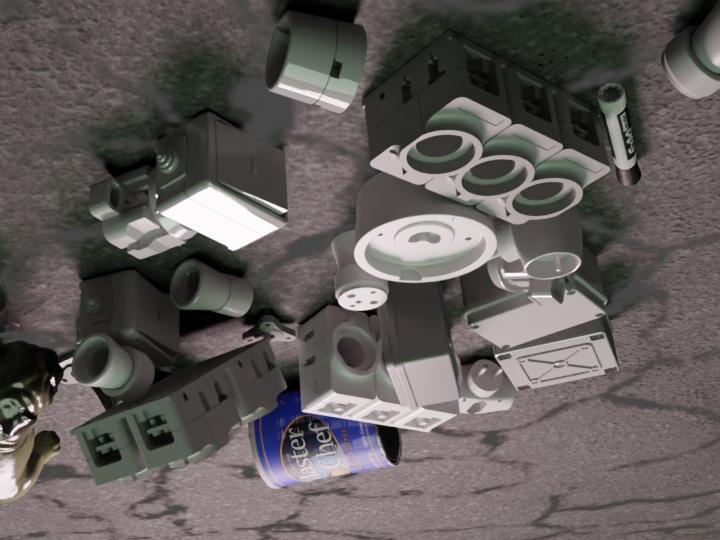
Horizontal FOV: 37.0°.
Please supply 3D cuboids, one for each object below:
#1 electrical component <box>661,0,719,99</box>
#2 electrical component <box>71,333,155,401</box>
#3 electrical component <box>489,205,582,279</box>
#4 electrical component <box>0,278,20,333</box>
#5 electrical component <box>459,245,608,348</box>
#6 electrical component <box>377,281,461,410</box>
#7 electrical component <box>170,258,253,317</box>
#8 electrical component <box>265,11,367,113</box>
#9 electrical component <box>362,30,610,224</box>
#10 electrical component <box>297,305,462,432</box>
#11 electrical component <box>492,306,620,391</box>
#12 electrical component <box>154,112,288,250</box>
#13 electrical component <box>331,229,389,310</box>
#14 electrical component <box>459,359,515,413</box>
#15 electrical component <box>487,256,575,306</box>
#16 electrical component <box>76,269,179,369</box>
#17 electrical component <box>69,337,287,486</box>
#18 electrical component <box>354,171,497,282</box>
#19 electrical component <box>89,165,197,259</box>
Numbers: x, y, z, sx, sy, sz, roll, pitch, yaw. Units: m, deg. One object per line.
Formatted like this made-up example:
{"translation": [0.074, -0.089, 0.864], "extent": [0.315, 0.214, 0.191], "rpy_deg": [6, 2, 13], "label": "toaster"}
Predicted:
{"translation": [0.226, -0.141, 0.684], "extent": [0.045, 0.045, 0.055], "rpy_deg": [12, 148, -28], "label": "electrical component"}
{"translation": [-0.203, 0.081, 0.890], "extent": [0.045, 0.045, 0.055], "rpy_deg": [-19, 149, 23], "label": "electrical component"}
{"translation": [0.128, -0.030, 0.839], "extent": [0.079, 0.077, 0.043], "rpy_deg": [-23, 147, 31], "label": "electrical component"}
{"translation": [-0.329, 0.037, 0.920], "extent": [0.077, 0.044, 0.079], "rpy_deg": [-22, 148, 28], "label": "electrical component"}
{"translation": [0.153, 0.020, 0.956], "extent": [0.113, 0.057, 0.078], "rpy_deg": [-22, 148, 28], "label": "electrical component"}
{"translation": [0.050, 0.052, 0.947], "extent": [0.056, 0.108, 0.108], "rpy_deg": [-11, 151, 5], "label": "electrical component"}
{"translation": [-0.125, 0.018, 0.926], "extent": [0.044, 0.044, 0.065], "rpy_deg": [-27, 149, 35], "label": "electrical component"}
{"translation": [-0.028, -0.128, 0.657], "extent": [0.047, 0.055, 0.055], "rpy_deg": [11, 148, -21], "label": "electrical component"}
{"translation": [0.088, -0.089, 0.739], "extent": [0.150, 0.061, 0.089], "rpy_deg": [18, 144, -36], "label": "electrical component"}
{"translation": [0.021, 0.096, 1.041], "extent": [0.150, 0.089, 0.062], "rpy_deg": [14, 146, -32], "label": "electrical component"}
{"translation": [0.191, 0.068, 1.053], "extent": [0.109, 0.056, 0.108], "rpy_deg": [-14, 151, 15], "label": "electrical component"}
{"translation": [-0.099, -0.065, 0.752], "extent": [0.061, 0.061, 0.096], "rpy_deg": [-24, 147, 31], "label": "electrical component"}
{"translation": [0.000, 0.000, 0.896], "extent": [0.045, 0.055, 0.045], "rpy_deg": [-4, 151, -2], "label": "electrical component"}
{"translation": [0.129, 0.121, 1.154], "extent": [0.077, 0.043, 0.079], "rpy_deg": [3, 151, -15], "label": "electrical component"}
{"translation": [0.141, -0.011, 0.887], "extent": [0.057, 0.078, 0.058], "rpy_deg": [-1, 158, 36], "label": "electrical component"}
{"translation": [-0.201, 0.043, 0.935], "extent": [0.061, 0.061, 0.096], "rpy_deg": [-13, 151, 14], "label": "electrical component"}
{"translation": [-0.152, 0.126, 0.956], "extent": [0.105, 0.060, 0.186], "rpy_deg": [-21, -177, 24], "label": "electrical component"}
{"translation": [0.048, -0.041, 0.821], "extent": [0.108, 0.060, 0.108], "rpy_deg": [-3, 153, -1], "label": "electrical component"}
{"translation": [-0.149, -0.045, 0.786], "extent": [0.057, 0.058, 0.078], "rpy_deg": [-17, 150, 26], "label": "electrical component"}
